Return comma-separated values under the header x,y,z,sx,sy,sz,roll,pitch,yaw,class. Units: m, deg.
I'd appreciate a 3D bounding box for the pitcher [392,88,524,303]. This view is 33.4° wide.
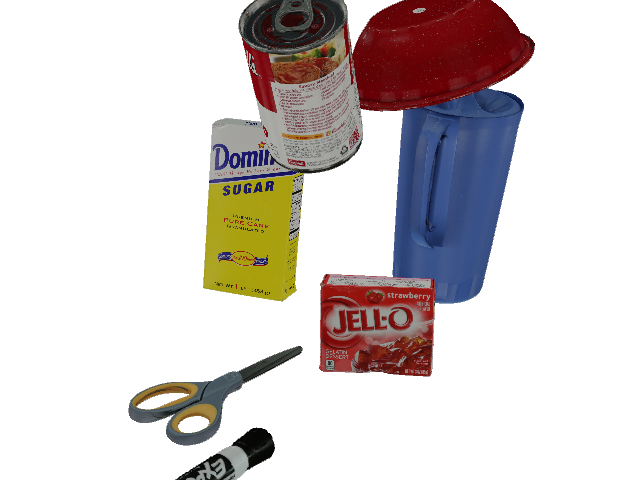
x,y,z,sx,sy,sz,roll,pitch,yaw,class
0.143,-0.051,1.213,0.149,0.243,0.145,-5,27,-20,pitcher

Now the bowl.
x,y,z,sx,sy,sz,roll,pitch,yaw,class
0.089,-0.163,0.871,0.162,0.055,0.162,-15,25,7,bowl

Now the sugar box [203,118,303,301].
x,y,z,sx,sy,sz,roll,pitch,yaw,class
-0.068,-0.032,1.093,0.093,0.176,0.048,8,16,17,sugar box

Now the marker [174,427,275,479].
x,y,z,sx,sy,sz,roll,pitch,yaw,class
-0.061,0.124,0.543,0.020,0.020,0.120,0,14,33,marker

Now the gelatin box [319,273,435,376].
x,y,z,sx,sy,sz,roll,pitch,yaw,class
0.044,0.066,0.833,0.089,0.073,0.030,2,16,6,gelatin box

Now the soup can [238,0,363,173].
x,y,z,sx,sy,sz,roll,pitch,yaw,class
-0.010,-0.102,0.689,0.068,0.068,0.102,0,-43,11,soup can

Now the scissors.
x,y,z,sx,sy,sz,roll,pitch,yaw,class
-0.084,0.149,1.029,0.201,0.016,0.096,-11,32,-28,scissors
